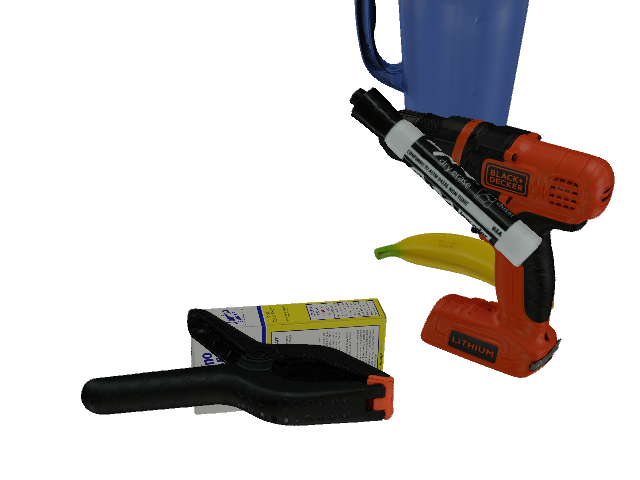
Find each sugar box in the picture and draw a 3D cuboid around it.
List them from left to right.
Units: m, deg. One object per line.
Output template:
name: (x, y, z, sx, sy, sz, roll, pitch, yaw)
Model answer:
sugar box: (-0.031, 0.106, 0.984, 0.176, 0.093, 0.048, -1, 25, -8)

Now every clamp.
clamp: (-0.045, 0.094, 0.781, 0.210, 0.036, 0.164, 4, 19, 15)

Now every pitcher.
pitcher: (0.131, -0.193, 1.083, 0.149, 0.243, 0.144, 33, 58, 28)

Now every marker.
marker: (0.060, -0.034, 0.537, 0.121, 0.020, 0.020, 44, 12, 13)

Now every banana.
banana: (0.149, 0.027, 1.030, 0.198, 0.037, 0.069, 16, 43, 38)

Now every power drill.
power drill: (0.121, 0.000, 0.811, 0.185, 0.188, 0.057, 21, 35, 31)
